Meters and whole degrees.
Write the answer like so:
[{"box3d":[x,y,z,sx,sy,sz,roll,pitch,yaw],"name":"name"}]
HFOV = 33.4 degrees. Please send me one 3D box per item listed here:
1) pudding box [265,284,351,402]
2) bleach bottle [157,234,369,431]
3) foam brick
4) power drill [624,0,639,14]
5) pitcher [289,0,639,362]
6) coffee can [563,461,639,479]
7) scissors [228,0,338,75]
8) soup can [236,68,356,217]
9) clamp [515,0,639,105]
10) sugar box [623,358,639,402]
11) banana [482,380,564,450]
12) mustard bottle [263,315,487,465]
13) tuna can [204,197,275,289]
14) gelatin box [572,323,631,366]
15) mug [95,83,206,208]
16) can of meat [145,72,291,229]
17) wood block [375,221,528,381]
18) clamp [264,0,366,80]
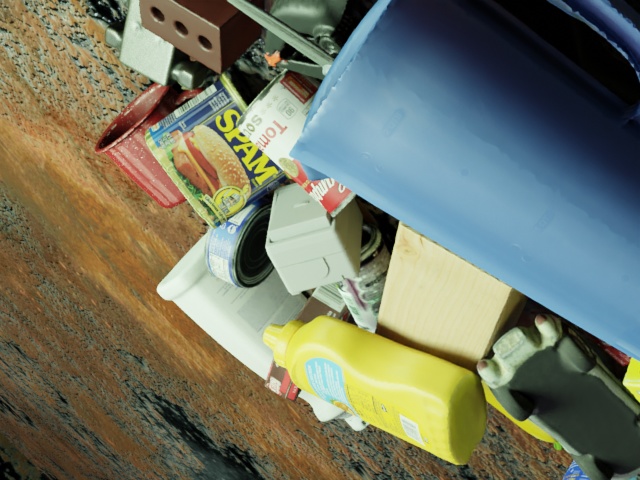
[{"box3d":[-0.006,0.085,0.991,0.039,0.113,0.090,32,152,7],"name":"pudding box"},{"box3d":[-0.040,0.102,1.068,0.250,0.102,0.068,47,150,-12],"name":"bleach bottle"},{"box3d":[-0.087,-0.170,0.787,0.078,0.051,0.053,32,151,14],"name":"foam brick"},{"box3d":[0.100,-0.199,0.515,0.188,0.057,0.184,27,149,19],"name":"power drill"},{"box3d":[0.119,-0.045,0.573,0.243,0.145,0.149,33,172,-4],"name":"pitcher"},{"box3d":[0.238,0.241,0.890,0.103,0.140,0.103,30,150,19],"name":"coffee can"},{"box3d":[0.012,-0.108,0.724,0.201,0.016,0.096,25,168,-18],"name":"scissors"},{"box3d":[-0.004,-0.076,0.805,0.102,0.068,0.069,43,152,-3],"name":"soup can"},{"box3d":[0.129,-0.099,0.637,0.210,0.036,0.165,46,145,-13],"name":"clamp"},{"box3d":[0.295,0.132,0.736,0.094,0.048,0.176,-5,140,48],"name":"sugar box"},{"box3d":[0.144,0.124,0.946,0.198,0.037,0.070,37,152,5],"name":"banana"},{"box3d":[0.034,0.106,0.836,0.192,0.058,0.096,20,151,31],"name":"mustard bottle"},{"box3d":[-0.066,0.000,0.971,0.034,0.086,0.086,22,147,27],"name":"tuna can"},{"box3d":[0.209,0.045,0.758,0.089,0.030,0.073,41,151,-2],"name":"gelatin box"},{"box3d":[-0.127,-0.088,0.930,0.117,0.093,0.081,-34,114,25],"name":"mug"},{"box3d":[-0.082,-0.071,0.872,0.102,0.084,0.057,55,-178,-26],"name":"can of meat"},{"box3d":[0.106,0.036,0.808,0.091,0.090,0.206,32,151,16],"name":"wood block"},{"box3d":[0.013,-0.148,0.707,0.172,0.039,0.120,4,139,46],"name":"clamp"}]
